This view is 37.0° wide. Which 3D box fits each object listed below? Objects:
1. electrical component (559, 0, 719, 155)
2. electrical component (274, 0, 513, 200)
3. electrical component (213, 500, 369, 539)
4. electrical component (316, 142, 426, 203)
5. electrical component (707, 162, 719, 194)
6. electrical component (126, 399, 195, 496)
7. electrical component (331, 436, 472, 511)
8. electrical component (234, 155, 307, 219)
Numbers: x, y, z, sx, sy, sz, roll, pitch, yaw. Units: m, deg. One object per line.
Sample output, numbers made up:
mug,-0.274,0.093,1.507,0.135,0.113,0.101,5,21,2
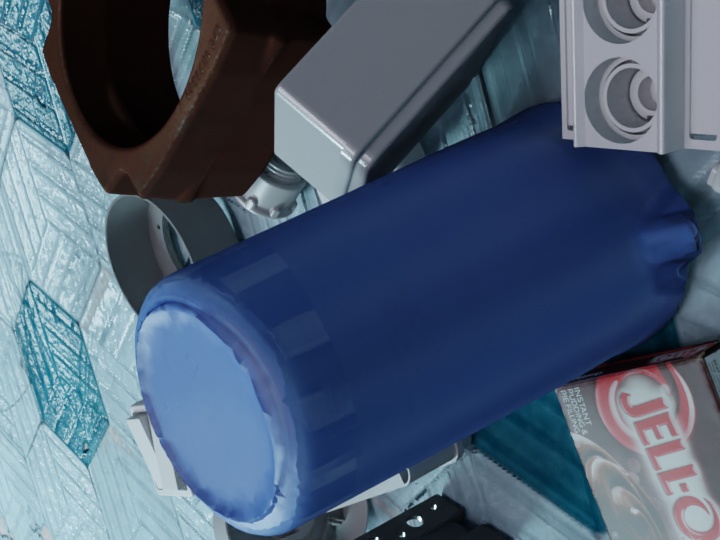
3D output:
electrical component,0.125,-0.115,0.448,0.079,0.063,0.121,13,113,47
electrical component,0.012,-0.092,0.523,0.056,0.108,0.108,41,170,3
electrical component,-0.052,0.174,0.761,0.064,0.099,0.099,-33,80,57
electrical component,-0.002,-0.072,0.623,0.078,0.058,0.057,-22,92,51
electrical component,0.184,-0.053,0.409,0.061,0.062,0.096,37,131,34
electrical component,-0.147,0.133,0.879,0.062,0.061,0.096,-13,96,51
electrical component,0.008,0.101,0.686,0.113,0.057,0.078,-33,80,51
electrical component,-0.053,-0.067,0.696,0.048,0.048,0.062,53,132,19
